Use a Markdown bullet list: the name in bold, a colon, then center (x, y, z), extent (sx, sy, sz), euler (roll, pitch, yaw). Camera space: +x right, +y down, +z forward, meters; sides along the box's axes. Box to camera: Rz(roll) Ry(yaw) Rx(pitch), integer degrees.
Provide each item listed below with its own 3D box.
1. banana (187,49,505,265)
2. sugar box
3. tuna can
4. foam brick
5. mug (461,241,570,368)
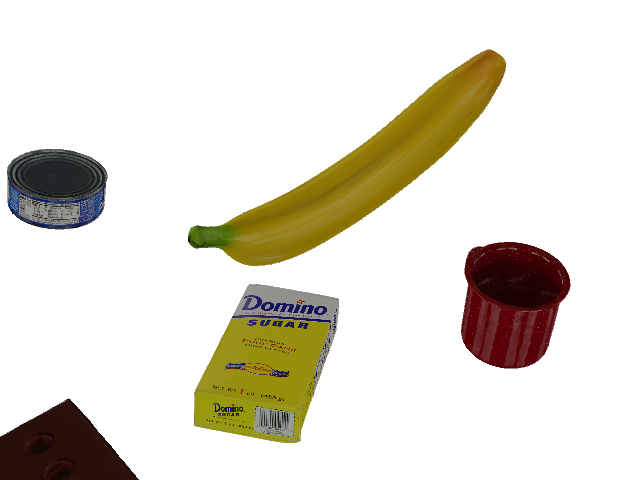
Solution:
- **banana**: center (0.021, -0.037, 0.602), extent (0.198, 0.037, 0.069), euler (-33, -12, -1)
- **sugar box**: center (-0.044, 0.105, 0.961), extent (0.093, 0.048, 0.176), euler (9, 33, 7)
- **tuna can**: center (-0.232, -0.045, 0.941), extent (0.086, 0.034, 0.086), euler (8, 32, -5)
- **foam brick**: center (-0.120, 0.127, 0.515), extent (0.052, 0.051, 0.078), euler (-29, 42, -26)
- **mug**: center (0.166, 0.054, 0.974), extent (0.093, 0.081, 0.117), euler (-17, 43, -22)
